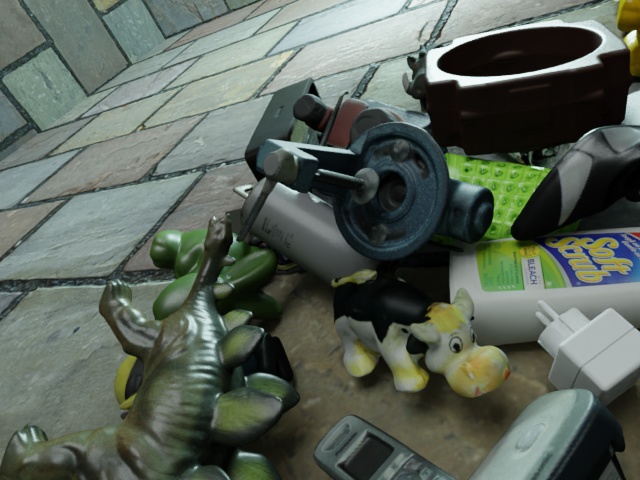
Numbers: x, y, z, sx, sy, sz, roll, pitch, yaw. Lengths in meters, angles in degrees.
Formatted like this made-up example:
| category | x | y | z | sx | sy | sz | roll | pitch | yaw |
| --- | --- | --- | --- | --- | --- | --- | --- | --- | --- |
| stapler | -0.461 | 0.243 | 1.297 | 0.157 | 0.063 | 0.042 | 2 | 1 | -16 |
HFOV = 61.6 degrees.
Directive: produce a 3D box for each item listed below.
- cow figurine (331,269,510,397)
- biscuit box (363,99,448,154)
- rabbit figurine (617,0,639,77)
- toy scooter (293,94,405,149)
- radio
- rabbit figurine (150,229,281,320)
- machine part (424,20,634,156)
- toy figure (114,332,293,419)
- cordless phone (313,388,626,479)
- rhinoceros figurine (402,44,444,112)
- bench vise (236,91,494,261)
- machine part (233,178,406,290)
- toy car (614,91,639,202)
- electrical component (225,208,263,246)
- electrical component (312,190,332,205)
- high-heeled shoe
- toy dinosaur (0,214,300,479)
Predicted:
| category | x | y | z | sx | sy | sz | roll | pitch | yaw |
| --- | --- | --- | --- | --- | --- | --- | --- | --- | --- |
| cow figurine | 0.074 | 0.068 | 0.438 | 0.068 | 0.098 | 0.167 | -26 | 12 | -31 |
| biscuit box | 0.105 | -0.164 | 0.819 | 0.063 | 0.059 | 0.203 | -35 | 33 | -9 |
| rabbit figurine | 0.435 | -0.217 | 0.620 | 0.163 | 0.121 | 0.173 | 0 | 54 | 23 |
| toy scooter | 0.059 | -0.135 | 0.717 | 0.184 | 0.135 | 0.075 | 29 | 91 | 37 |
| radio | -0.034 | -0.142 | 0.827 | 0.073 | 0.131 | 0.230 | -14 | 34 | 21 |
| rabbit figurine | -0.124 | 0.063 | 0.621 | 0.159 | 0.121 | 0.170 | -1 | 19 | 2 |
| machine part | 0.223 | -0.174 | 0.608 | 0.201 | 0.087 | 0.201 | -6 | 33 | 15 |
| toy figure | -0.120 | 0.136 | 0.542 | 0.180 | 0.082 | 0.089 | -22 | 36 | 13 |
| cordless phone | 0.089 | 0.147 | 0.365 | 0.146 | 0.088 | 0.184 | -43 | 30 | -22 |
| rhinoceros figurine | 0.183 | -0.257 | 0.846 | 0.073 | 0.112 | 0.190 | -8 | 29 | 26 |
| bench vise | 0.028 | -0.057 | 0.483 | 0.224 | 0.240 | 0.128 | 37 | 111 | 36 |
| machine part | -0.001 | -0.002 | 0.584 | 0.243 | 0.079 | 0.079 | 33 | 62 | 21 |
| toy car | 0.313 | -0.091 | 0.559 | 0.089 | 0.053 | 0.202 | -9 | 36 | 53 |
| electrical component | -0.107 | -0.017 | 0.790 | 0.102 | 0.045 | 0.078 | -16 | 62 | 24 |
| electrical component | 0.023 | -0.066 | 0.713 | 0.119 | 0.047 | 0.075 | -15 | 18 | -38 |
| high-heeled shoe | 0.287 | -0.042 | 0.414 | 0.249 | 0.086 | 0.145 | -41 | 56 | 9 |
| toy dinosaur | -0.125 | 0.178 | 0.399 | 0.199 | 0.105 | 0.471 | 3 | 59 | 19 |
